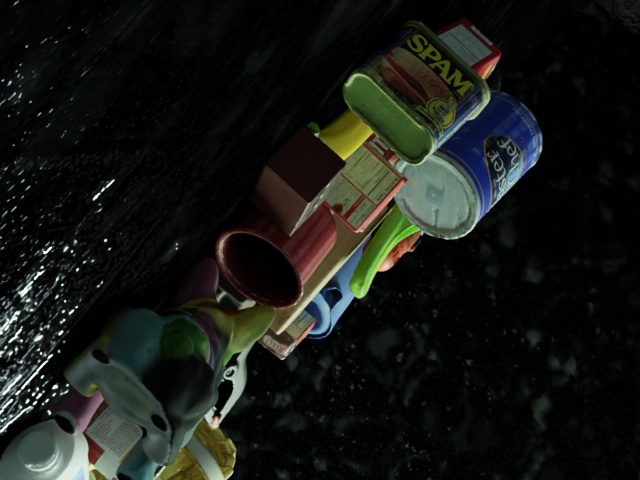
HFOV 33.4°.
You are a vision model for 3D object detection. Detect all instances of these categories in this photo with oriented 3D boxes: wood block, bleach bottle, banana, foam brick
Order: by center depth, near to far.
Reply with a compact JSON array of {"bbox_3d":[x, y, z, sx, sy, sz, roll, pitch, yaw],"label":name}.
[{"bbox_3d":[-0.020,-0.050,0.908,0.053,0.051,0.078,-46,176,-25],"label":"foam brick"},{"bbox_3d":[-0.250,0.215,0.934,0.102,0.068,0.251,-42,171,-25],"label":"bleach bottle"},{"bbox_3d":[0.029,-0.107,0.995,0.070,0.037,0.197,-49,176,38],"label":"banana"},{"bbox_3d":[-0.008,0.002,1.279,0.206,0.091,0.090,-50,176,17],"label":"wood block"}]

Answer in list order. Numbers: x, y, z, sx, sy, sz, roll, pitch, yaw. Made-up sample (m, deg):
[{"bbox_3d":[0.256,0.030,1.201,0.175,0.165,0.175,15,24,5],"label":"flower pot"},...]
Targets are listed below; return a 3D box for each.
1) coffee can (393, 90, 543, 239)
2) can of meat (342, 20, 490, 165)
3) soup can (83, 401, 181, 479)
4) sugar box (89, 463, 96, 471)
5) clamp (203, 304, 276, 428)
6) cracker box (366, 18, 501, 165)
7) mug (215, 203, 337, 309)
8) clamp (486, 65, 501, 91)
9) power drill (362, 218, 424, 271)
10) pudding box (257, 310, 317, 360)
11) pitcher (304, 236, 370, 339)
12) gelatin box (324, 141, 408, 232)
[{"bbox_3d":[0.154,-0.080,1.111,0.140,0.103,0.103,-42,173,-38],"label":"coffee can"},{"bbox_3d":[0.081,-0.126,0.919,0.083,0.102,0.058,-43,175,-31],"label":"can of meat"},{"bbox_3d":[-0.191,0.188,1.009,0.068,0.102,0.068,-48,177,-4],"label":"soup can"},{"bbox_3d":[-0.228,0.199,1.145,0.093,0.048,0.176,-49,180,-11],"label":"sugar box"},{"bbox_3d":[-0.121,0.140,1.231,0.120,0.039,0.171,6,110,-39],"label":"clamp"},{"bbox_3d":[0.106,-0.149,1.178,0.164,0.072,0.213,-51,175,29],"label":"cracker box"},{"bbox_3d":[-0.041,0.009,0.992,0.081,0.093,0.117,-51,178,-39],"label":"mug"},{"bbox_3d":[0.195,-0.163,1.318,0.165,0.036,0.210,-20,-122,38],"label":"clamp"},{"bbox_3d":[0.111,-0.075,1.400,0.184,0.057,0.188,-48,141,-45],"label":"power drill"},{"bbox_3d":[-0.068,0.094,1.358,0.039,0.113,0.090,-53,175,20],"label":"pudding box"},{"bbox_3d":[0.015,0.010,1.485,0.242,0.149,0.145,-49,162,-33],"label":"pitcher"},{"bbox_3d":[0.032,-0.063,1.075,0.073,0.089,0.030,-49,173,14],"label":"gelatin box"}]
